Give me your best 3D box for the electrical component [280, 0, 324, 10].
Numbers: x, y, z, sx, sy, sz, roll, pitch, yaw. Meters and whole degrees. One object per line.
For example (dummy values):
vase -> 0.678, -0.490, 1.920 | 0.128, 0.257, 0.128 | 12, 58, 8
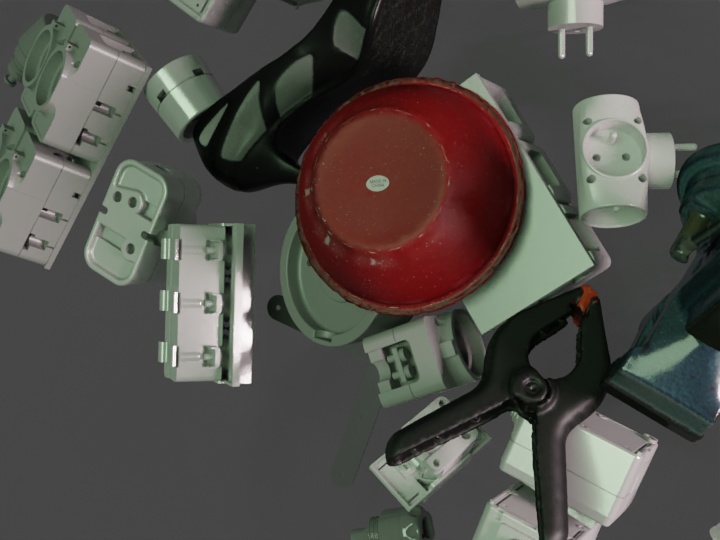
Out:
electrical component -> -0.046, -0.235, 0.781 | 0.062, 0.096, 0.061 | -7, 86, 26

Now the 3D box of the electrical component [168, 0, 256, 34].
electrical component -> -0.125, -0.236, 0.839 | 0.096, 0.061, 0.061 | 39, 106, 21

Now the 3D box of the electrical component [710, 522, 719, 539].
electrical component -> 0.257, 0.156, 0.669 | 0.044, 0.044, 0.065 | 44, 103, 19

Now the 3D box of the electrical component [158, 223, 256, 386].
electrical component -> -0.118, 0.025, 0.829 | 0.079, 0.063, 0.121 | -176, 87, -66

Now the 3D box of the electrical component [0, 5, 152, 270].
electrical component -> -0.250, -0.111, 0.874 | 0.186, 0.060, 0.105 | -59, 36, 14

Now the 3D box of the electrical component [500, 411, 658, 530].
electrical component -> 0.138, 0.122, 0.714 | 0.096, 0.062, 0.061 | 26, 101, 23

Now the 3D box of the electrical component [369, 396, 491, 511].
electrical component -> 0.051, 0.123, 0.747 | 0.081, 0.063, 0.042 | -37, 71, -23

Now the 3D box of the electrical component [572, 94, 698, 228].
electrical component -> 0.180, -0.071, 0.699 | 0.079, 0.044, 0.077 | -1, 72, 3

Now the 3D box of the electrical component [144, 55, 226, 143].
electrical component -> -0.134, -0.134, 0.849 | 0.055, 0.055, 0.047 | -40, 78, 21

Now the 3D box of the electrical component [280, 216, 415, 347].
electrical component -> 0.000, 0.000, 0.776 | 0.108, 0.060, 0.108 | 0, 90, 45

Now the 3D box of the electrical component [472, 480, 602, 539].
electrical component -> 0.111, 0.184, 0.707 | 0.062, 0.096, 0.061 | 25, 103, 24

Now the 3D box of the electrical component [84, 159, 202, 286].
electrical component -> -0.171, -0.037, 0.863 | 0.054, 0.059, 0.095 | 30, 103, 22

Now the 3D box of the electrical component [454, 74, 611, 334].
electrical component -> 0.092, -0.044, 0.735 | 0.089, 0.062, 0.150 | -34, 76, 22

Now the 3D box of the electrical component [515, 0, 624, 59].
electrical component -> 0.144, -0.181, 0.719 | 0.077, 0.044, 0.079 | 0, 91, 26

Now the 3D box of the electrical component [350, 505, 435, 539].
electrical component -> 0.022, 0.191, 0.785 | 0.061, 0.035, 0.035 | -15, 84, 27

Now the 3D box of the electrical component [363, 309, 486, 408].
electrical component -> 0.051, 0.059, 0.740 | 0.056, 0.089, 0.050 | -21, 81, 24

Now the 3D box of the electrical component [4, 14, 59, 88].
electrical component -> -0.276, -0.185, 0.924 | 0.078, 0.040, 0.040 | -36, 76, 21
